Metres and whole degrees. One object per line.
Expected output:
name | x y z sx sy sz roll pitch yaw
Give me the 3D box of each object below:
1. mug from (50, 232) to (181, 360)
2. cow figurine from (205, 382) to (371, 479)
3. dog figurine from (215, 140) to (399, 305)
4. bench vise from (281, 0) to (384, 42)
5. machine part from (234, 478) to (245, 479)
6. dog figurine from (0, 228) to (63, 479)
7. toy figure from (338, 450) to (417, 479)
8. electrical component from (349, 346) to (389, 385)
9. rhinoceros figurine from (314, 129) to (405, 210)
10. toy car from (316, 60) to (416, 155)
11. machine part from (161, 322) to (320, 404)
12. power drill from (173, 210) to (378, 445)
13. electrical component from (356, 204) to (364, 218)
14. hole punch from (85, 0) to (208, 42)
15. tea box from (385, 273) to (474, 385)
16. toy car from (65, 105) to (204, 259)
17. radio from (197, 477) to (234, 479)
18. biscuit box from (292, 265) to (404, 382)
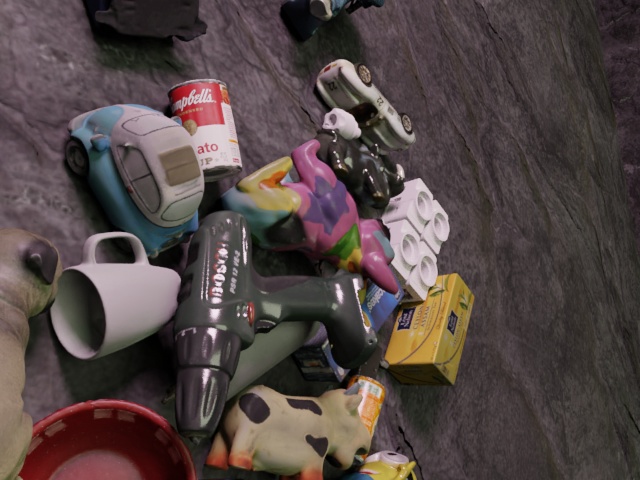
mug | -0.185 0.047 0.507 0.107 0.081 0.109 -8 92 -60
cow figurine | -0.023 0.216 0.623 0.195 0.085 0.127 25 61 -28
dog figurine | -0.001 -0.002 0.661 0.191 0.108 0.219 -39 95 -40
bench vise | 0.061 -0.397 0.788 0.128 0.241 0.224 60 28 -13
machine part | -0.087 0.329 0.568 0.084 0.039 0.139 30 61 -30
dog figurine | -0.236 0.072 0.380 0.121 0.173 0.190 41 59 -47
toy figure | 0.062 0.339 0.695 0.180 0.082 0.089 -11 107 -55
electrical component | 0.067 0.180 0.785 0.094 0.021 0.063 42 52 -33
rhinoceros figurine | 0.057 -0.102 0.820 0.190 0.073 0.112 24 52 -40
toy car | 0.077 -0.205 0.861 0.201 0.074 0.056 40 49 -34
machine part | -0.078 0.114 0.606 0.243 0.079 0.079 -28 101 -49
power drill | -0.047 0.087 0.543 0.207 0.086 0.232 8 53 -27
electrical component | 0.027 -0.018 0.776 0.119 0.048 0.075 51 47 -25
hole punch | -0.199 -0.281 0.586 0.142 0.092 0.115 -21 126 -51
tea box | 0.176 0.142 0.859 0.068 0.098 0.170 47 48 -29
toy car | -0.169 -0.067 0.536 0.109 0.103 0.161 -28 99 -46
radio | -0.100 0.335 0.446 0.131 0.073 0.230 49 40 -28
biscuit box | 0.044 0.109 0.749 0.203 0.063 0.059 -44 114 -44
